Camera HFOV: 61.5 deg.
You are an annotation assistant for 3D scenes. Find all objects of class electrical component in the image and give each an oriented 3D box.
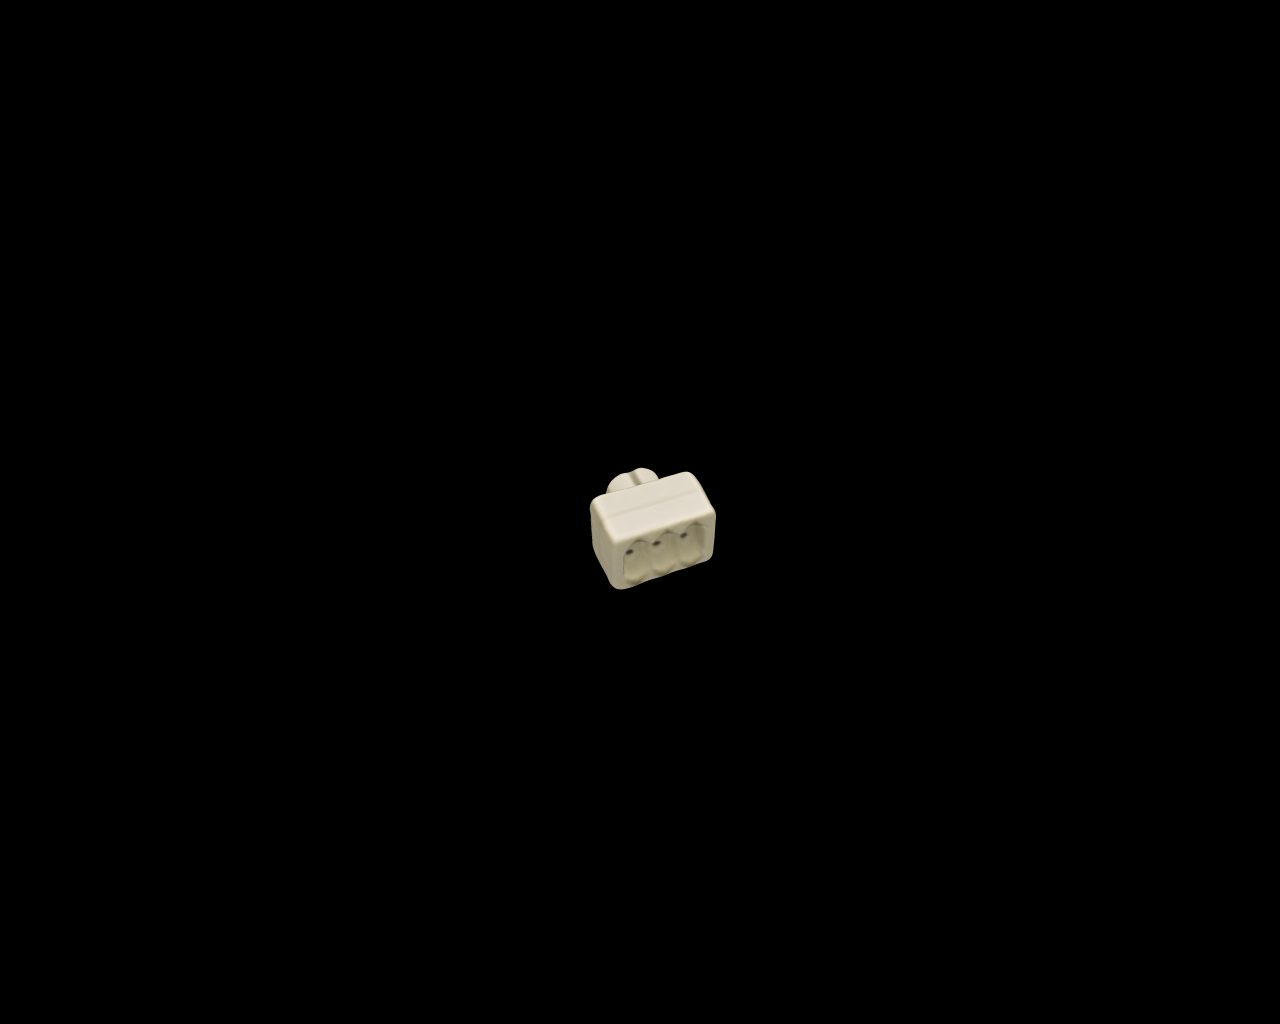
[{"bbox_3d":[0.001,-0.003,0.650,0.066,0.077,0.047,-17,-39,-14],"label":"electrical component"}]
